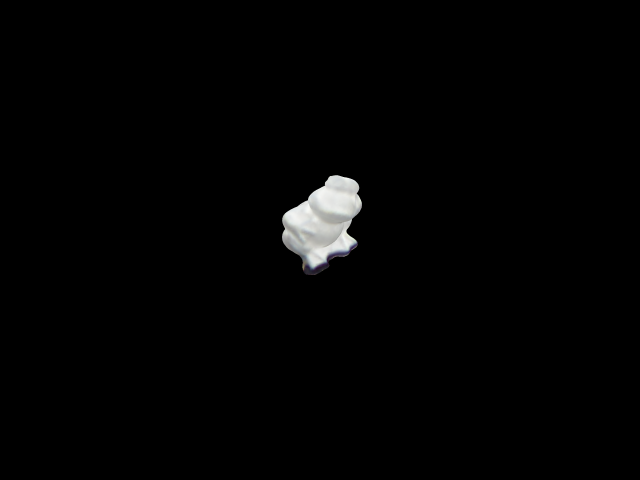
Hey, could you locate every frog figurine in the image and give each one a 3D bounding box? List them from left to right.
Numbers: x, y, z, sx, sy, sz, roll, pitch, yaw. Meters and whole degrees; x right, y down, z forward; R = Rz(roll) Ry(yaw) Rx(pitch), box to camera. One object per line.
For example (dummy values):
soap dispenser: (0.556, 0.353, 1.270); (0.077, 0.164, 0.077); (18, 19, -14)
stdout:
frog figurine: (0.003, -0.043, 0.850); (0.138, 0.156, 0.125); (-14, 39, -18)
